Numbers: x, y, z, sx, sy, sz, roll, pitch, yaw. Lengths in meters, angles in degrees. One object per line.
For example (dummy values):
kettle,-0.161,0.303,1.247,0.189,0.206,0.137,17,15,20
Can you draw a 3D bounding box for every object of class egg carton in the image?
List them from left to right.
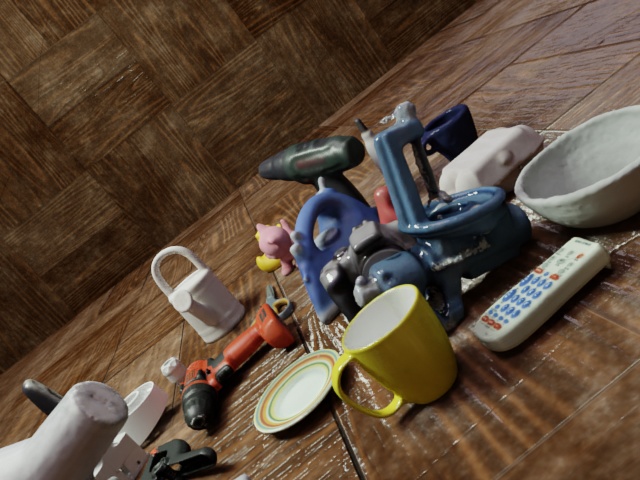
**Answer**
egg carton,0.245,-0.103,0.822,0.150,0.069,0.107,-40,16,-8

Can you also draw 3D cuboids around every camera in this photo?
camera,0.069,0.042,0.742,0.143,0.101,0.136,-35,16,10

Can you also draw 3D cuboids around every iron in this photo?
iron,0.008,0.003,0.910,0.118,0.141,0.258,-28,18,31

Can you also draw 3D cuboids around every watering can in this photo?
watering can,-0.239,0.096,1.096,0.101,0.194,0.172,-42,16,-15

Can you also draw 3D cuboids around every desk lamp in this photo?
desk lamp,-0.207,0.249,0.554,0.203,0.214,0.118,-36,16,7

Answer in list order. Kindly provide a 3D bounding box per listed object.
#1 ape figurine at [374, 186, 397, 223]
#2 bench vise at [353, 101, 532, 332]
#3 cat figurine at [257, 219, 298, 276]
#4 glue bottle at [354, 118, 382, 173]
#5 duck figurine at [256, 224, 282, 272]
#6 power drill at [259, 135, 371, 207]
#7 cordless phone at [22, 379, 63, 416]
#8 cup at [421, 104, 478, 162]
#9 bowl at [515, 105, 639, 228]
ape figurine,0.119,-0.045,0.894,0.076,0.092,0.078,-35,16,9
bench vise,0.111,-0.023,0.609,0.208,0.220,0.121,-46,18,-28
cat figurine,-0.076,0.003,1.145,0.067,0.118,0.128,-30,18,27
glue bottle,0.116,-0.154,1.059,0.037,0.173,0.078,-35,16,12
duck figurine,-0.106,0.011,1.249,0.105,0.086,0.077,-45,17,-24
power drill,0.012,-0.093,1.050,0.229,0.209,0.076,-22,22,45
cordless phone,-0.423,0.290,0.969,0.094,0.185,0.147,-45,17,-25
cup,0.228,-0.164,0.987,0.118,0.095,0.091,-43,17,-19
bowl,0.294,-0.064,0.592,0.167,0.075,0.167,-35,16,12
